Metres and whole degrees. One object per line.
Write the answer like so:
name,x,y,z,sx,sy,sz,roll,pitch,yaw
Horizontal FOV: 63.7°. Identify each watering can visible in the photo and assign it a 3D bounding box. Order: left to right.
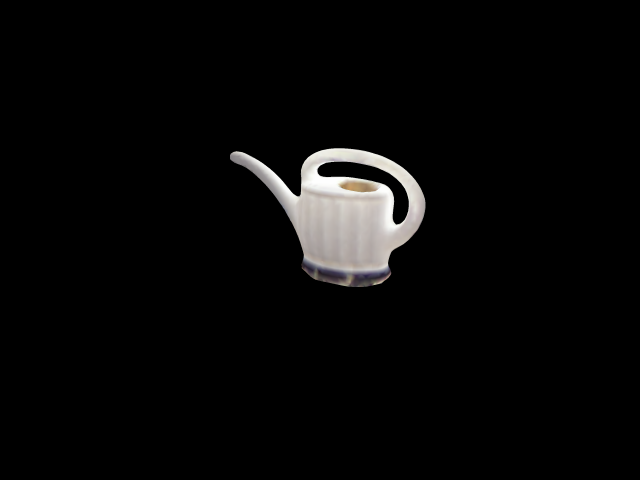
watering can,0.003,-0.043,0.850,0.348,0.221,0.105,9,19,27
